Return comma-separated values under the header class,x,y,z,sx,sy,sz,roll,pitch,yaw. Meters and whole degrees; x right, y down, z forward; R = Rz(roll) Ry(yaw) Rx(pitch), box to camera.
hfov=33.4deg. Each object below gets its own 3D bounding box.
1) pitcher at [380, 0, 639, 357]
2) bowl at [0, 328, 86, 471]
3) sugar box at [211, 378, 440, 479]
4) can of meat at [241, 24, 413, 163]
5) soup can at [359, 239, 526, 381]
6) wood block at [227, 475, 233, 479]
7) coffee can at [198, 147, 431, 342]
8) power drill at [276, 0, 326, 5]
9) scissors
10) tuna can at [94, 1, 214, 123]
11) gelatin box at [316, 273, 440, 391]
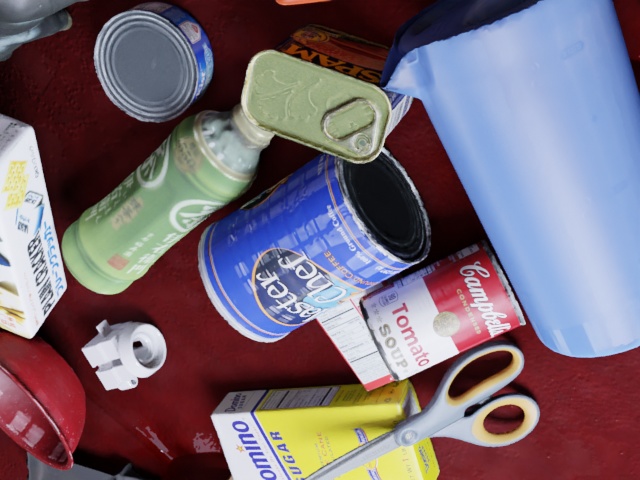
class,x,y,z,sx,sy,sz,roll,pitch,yaw
pitcher,0.160,-0.055,0.680,0.149,0.144,0.243,-9,116,39
bowl,-0.263,0.130,0.958,0.162,0.055,0.162,30,146,23
sugar box,0.003,0.171,0.897,0.176,0.048,0.093,-10,110,24
can of meat,0.010,-0.104,0.731,0.102,0.083,0.057,21,121,11
soup can,0.087,0.051,0.768,0.102,0.068,0.068,-26,105,6
wood block,-0.035,0.321,0.964,0.206,0.090,0.091,38,122,0
coffee can,-0.005,0.001,0.779,0.141,0.102,0.103,-31,101,31
power drill,-0.002,-0.245,0.660,0.184,0.057,0.188,-2,113,11
scissors,0.086,0.157,0.831,0.202,0.016,0.096,-42,109,9
tuna can,-0.123,-0.134,0.799,0.086,0.033,0.086,9,118,18
gelatin box,0.046,0.067,0.836,0.073,0.030,0.089,-28,102,32
